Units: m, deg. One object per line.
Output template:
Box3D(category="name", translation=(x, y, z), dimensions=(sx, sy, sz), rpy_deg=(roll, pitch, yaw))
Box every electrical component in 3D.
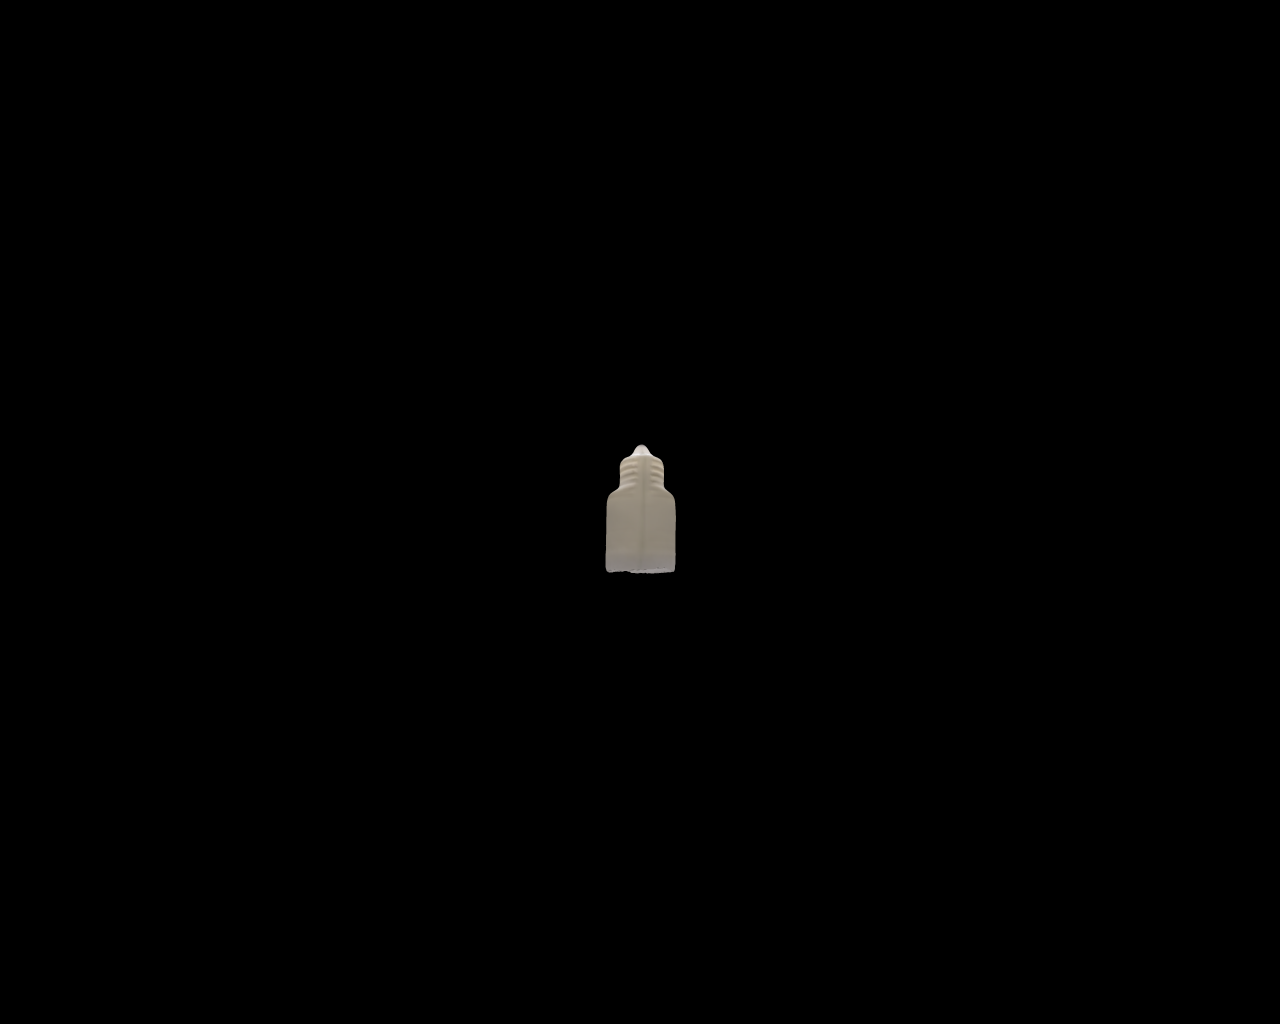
Box3D(category="electrical component", translation=(0.001, -0.003, 0.650), dimensions=(0.043, 0.081, 0.043), rpy_deg=(0, -7, 0))
